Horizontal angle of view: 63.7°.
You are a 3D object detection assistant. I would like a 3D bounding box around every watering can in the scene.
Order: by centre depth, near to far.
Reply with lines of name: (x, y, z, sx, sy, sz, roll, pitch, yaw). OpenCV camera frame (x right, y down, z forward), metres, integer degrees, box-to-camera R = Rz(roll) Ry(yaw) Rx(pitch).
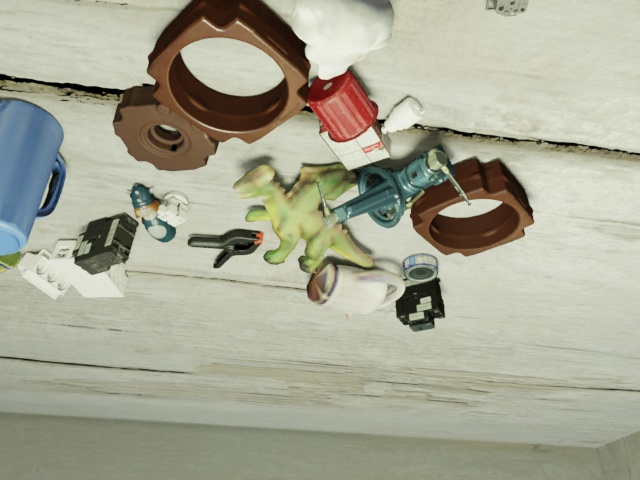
watering can: (0.068, 0.141, 1.306, 0.224, 0.106, 0.341, 15, 152, -18)

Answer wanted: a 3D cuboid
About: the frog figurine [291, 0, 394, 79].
frog figurine: (0.024, -0.275, 0.682, 0.138, 0.125, 0.156, -2, 138, -29)

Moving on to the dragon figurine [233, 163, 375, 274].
dragon figurine: (0.003, -0.052, 1.036, 0.409, 0.125, 0.238, 12, 137, -31)
